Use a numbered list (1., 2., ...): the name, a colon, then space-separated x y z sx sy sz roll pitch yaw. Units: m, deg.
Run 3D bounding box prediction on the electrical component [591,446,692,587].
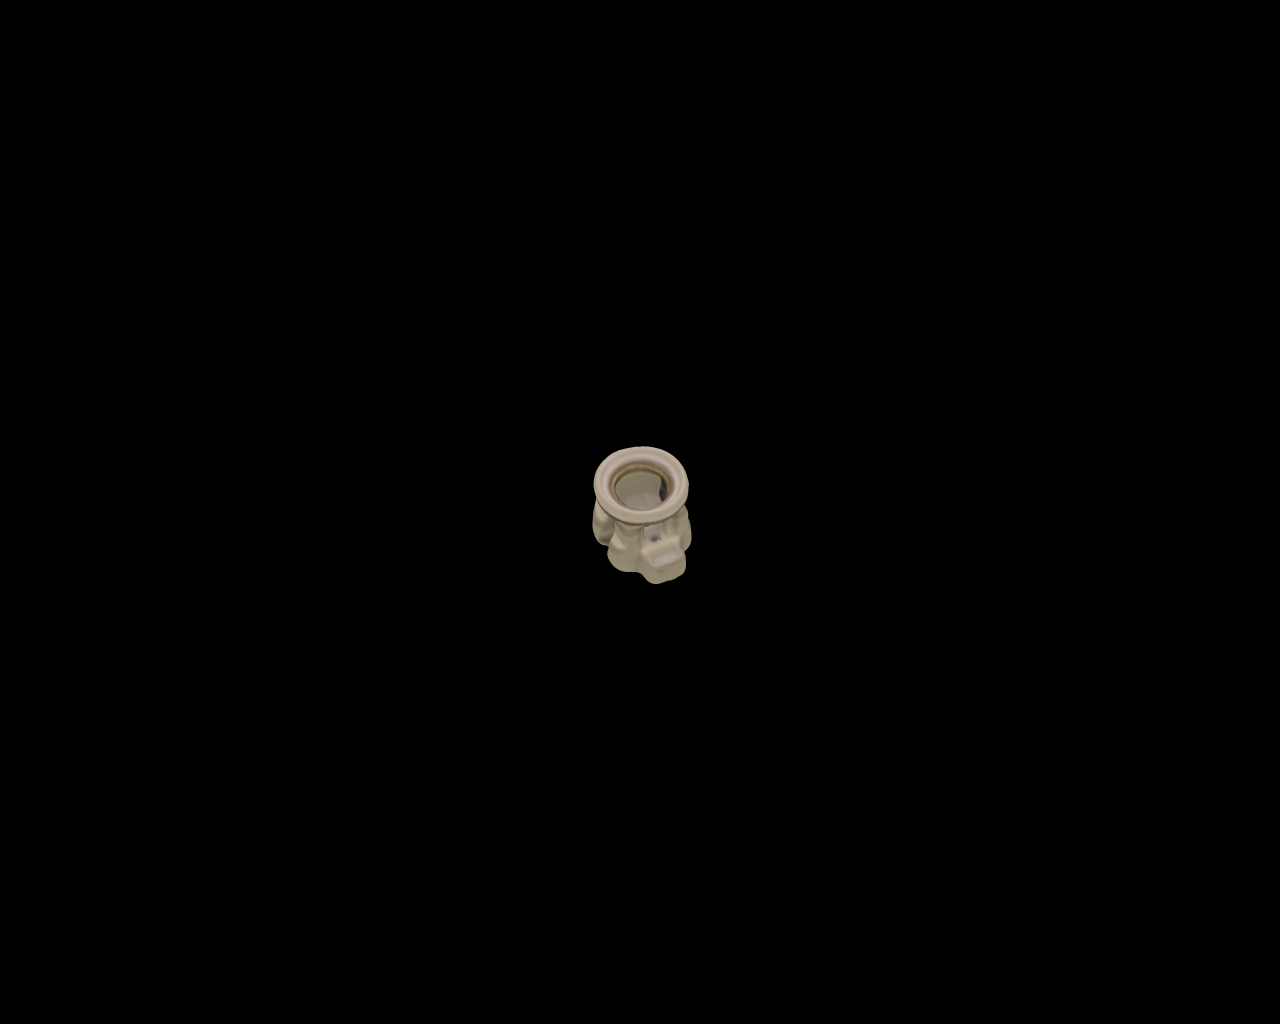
1. electrical component: 0.001 -0.003 0.650 0.058 0.078 0.056 -21 -36 -16
